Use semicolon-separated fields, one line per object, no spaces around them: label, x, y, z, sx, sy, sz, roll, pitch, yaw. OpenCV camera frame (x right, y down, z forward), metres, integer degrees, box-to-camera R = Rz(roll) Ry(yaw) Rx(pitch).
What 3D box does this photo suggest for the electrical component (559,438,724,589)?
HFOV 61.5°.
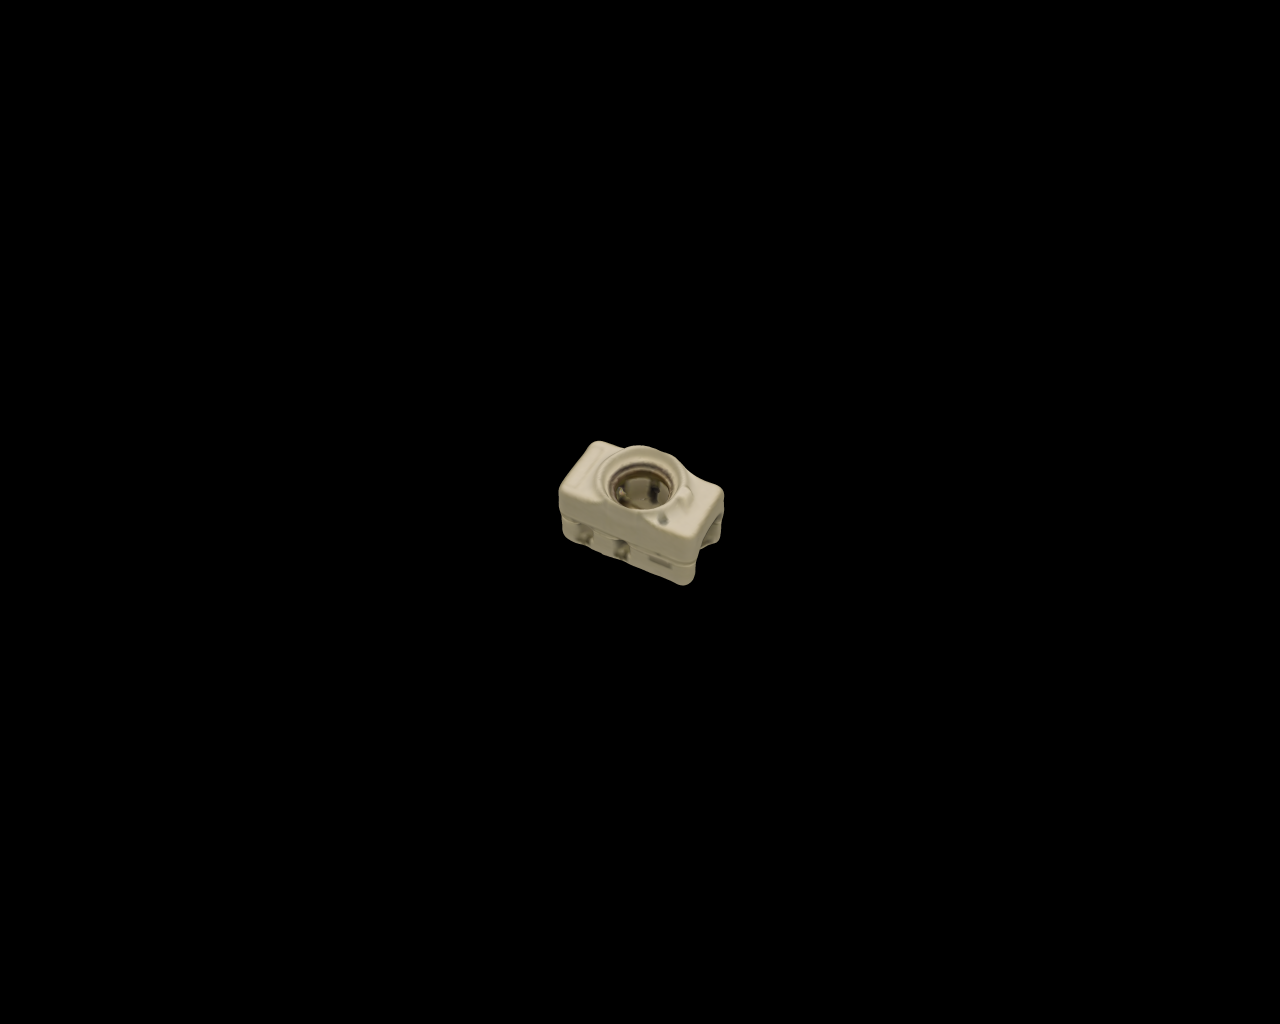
electrical component;0.001;-0.003;0.650;0.089;0.050;0.055;22;-38;18
